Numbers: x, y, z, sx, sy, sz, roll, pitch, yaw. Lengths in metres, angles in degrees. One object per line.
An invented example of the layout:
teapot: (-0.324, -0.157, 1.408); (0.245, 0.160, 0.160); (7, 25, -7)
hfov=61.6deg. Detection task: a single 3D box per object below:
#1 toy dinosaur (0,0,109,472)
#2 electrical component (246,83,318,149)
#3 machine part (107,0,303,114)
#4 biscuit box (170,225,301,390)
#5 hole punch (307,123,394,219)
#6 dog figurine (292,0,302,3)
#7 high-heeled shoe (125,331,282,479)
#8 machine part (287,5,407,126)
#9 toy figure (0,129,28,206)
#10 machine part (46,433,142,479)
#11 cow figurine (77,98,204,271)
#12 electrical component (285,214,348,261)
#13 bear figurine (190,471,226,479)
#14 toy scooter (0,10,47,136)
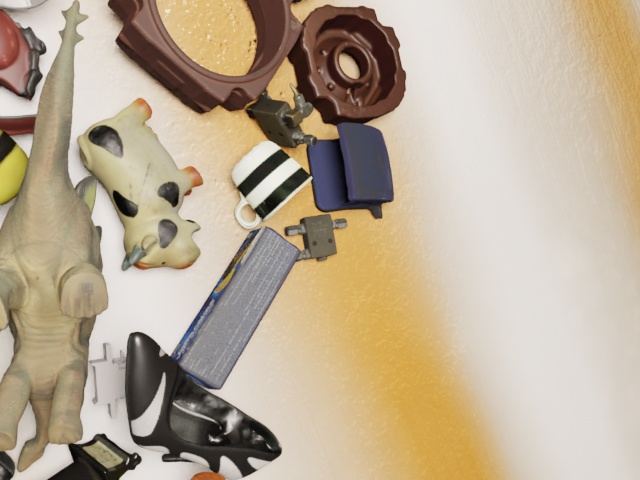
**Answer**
toy dinosaur: (-0.256, 0.025, 0.510); (0.105, 0.199, 0.470); (9, 112, -23)
electrical component: (-0.049, -0.164, 0.707); (0.045, 0.102, 0.078); (-53, 131, -18)
machine part: (-0.134, -0.277, 0.664); (0.201, 0.087, 0.201); (39, 68, -28)
biscuit box: (-0.105, 0.081, 0.666); (0.062, 0.059, 0.202); (37, 70, -17)
hole punch: (0.055, -0.101, 0.748); (0.116, 0.092, 0.142); (-8, 83, -28)
dog figurine: (-0.071, -0.441, 0.740); (0.190, 0.121, 0.172); (25, 71, -37)
high-heeled shoe: (-0.119, 0.185, 0.584); (0.145, 0.248, 0.086); (-4, 41, -4)
machine part: (0.041, -0.249, 0.777); (0.179, 0.056, 0.179); (3, 83, -25)
toy figure: (-0.356, -0.108, 0.503); (0.089, 0.082, 0.180); (-31, 116, -8)
machine part: (-0.261, 0.251, 0.548); (0.139, 0.084, 0.039); (-28, 128, -50)
cow figurine: (-0.206, -0.050, 0.626); (0.127, 0.085, 0.194); (-39, 102, -29)
electrical component: (-0.002, -0.002, 0.744); (0.094, 0.021, 0.063); (-10, 88, -26)
bear figurine: (-0.211, 0.308, 0.559); (0.196, 0.132, 0.120); (19, 46, -25)
toy scooter: (-0.345, -0.165, 0.584); (0.135, 0.075, 0.183); (9, 83, -23)
